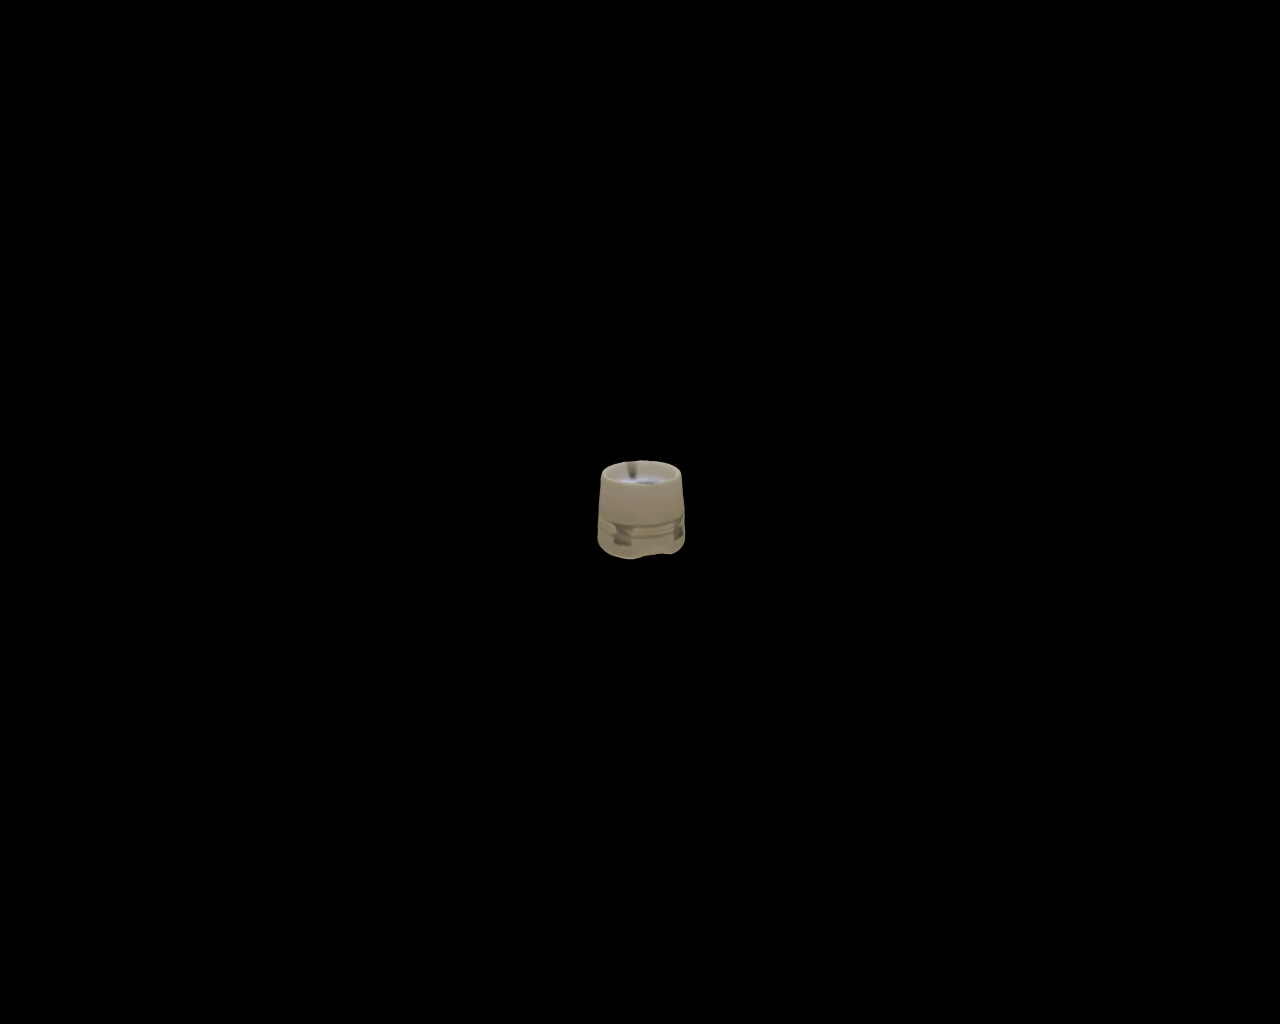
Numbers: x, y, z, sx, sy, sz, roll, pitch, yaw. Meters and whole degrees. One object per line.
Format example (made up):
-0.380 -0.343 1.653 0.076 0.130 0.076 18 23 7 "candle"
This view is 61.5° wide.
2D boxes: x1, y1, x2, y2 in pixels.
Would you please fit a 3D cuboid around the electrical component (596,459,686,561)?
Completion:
0.001 -0.003 0.650 0.055 0.047 0.055 0 20 0 "electrical component"
